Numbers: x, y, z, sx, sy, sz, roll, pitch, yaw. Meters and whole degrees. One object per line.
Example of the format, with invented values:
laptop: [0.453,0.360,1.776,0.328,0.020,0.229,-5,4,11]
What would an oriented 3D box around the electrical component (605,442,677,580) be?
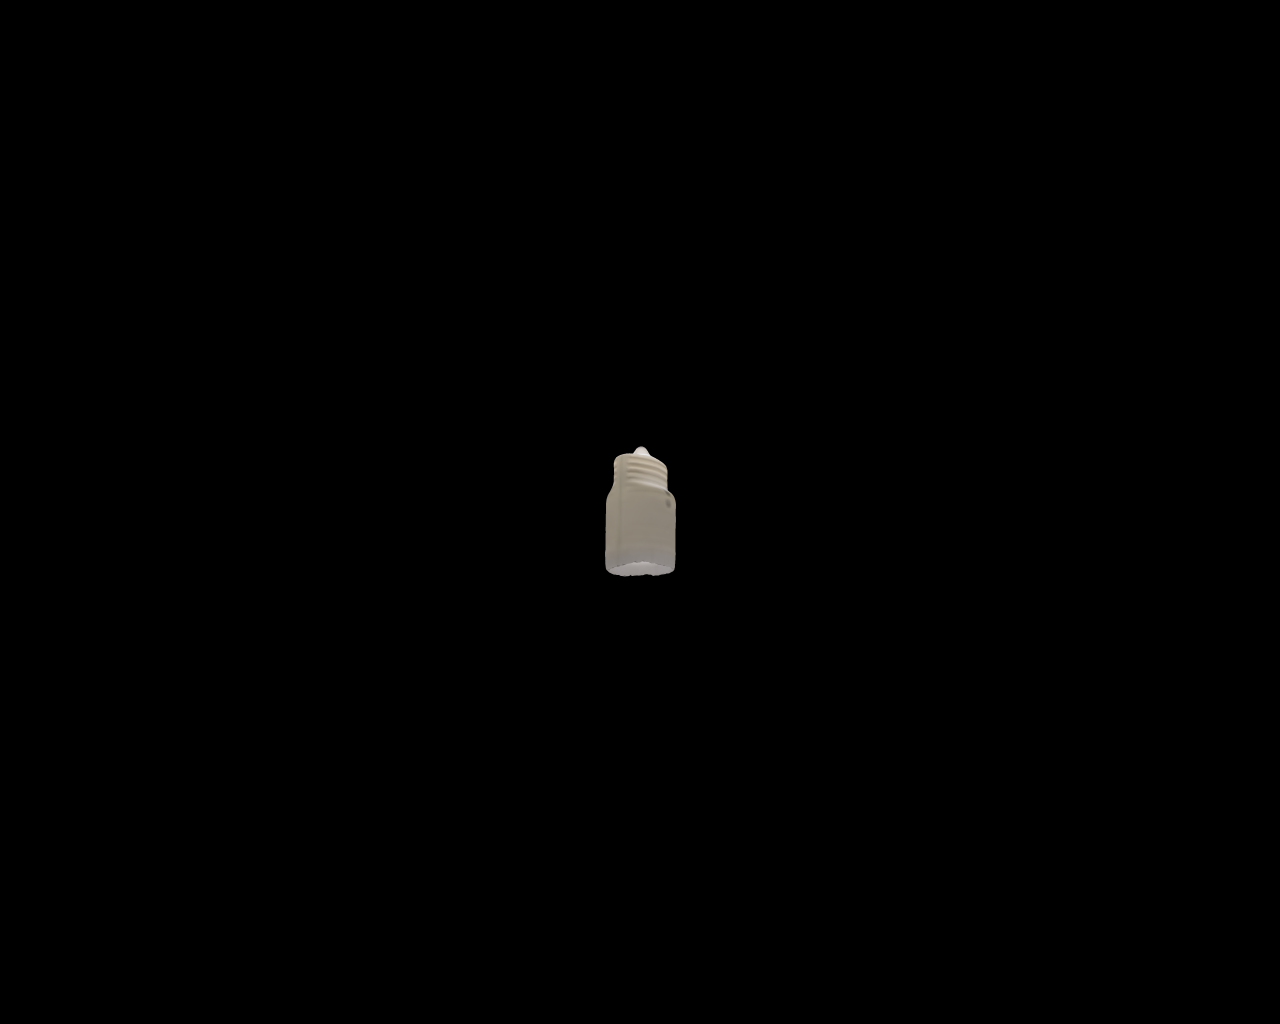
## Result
electrical component: [0.001,-0.003,0.650,0.043,0.081,0.043,0,-15,0]
